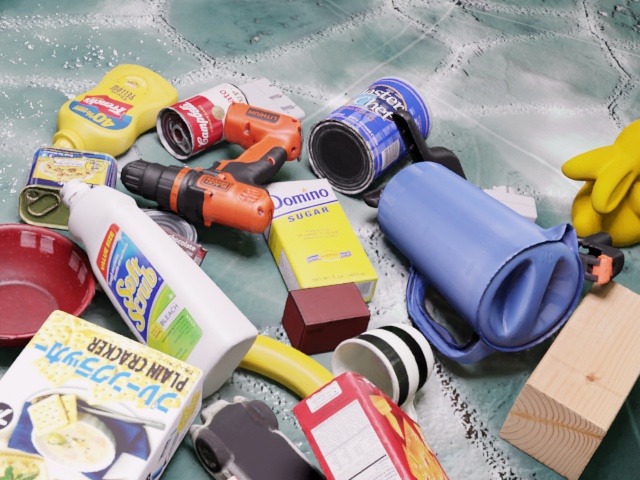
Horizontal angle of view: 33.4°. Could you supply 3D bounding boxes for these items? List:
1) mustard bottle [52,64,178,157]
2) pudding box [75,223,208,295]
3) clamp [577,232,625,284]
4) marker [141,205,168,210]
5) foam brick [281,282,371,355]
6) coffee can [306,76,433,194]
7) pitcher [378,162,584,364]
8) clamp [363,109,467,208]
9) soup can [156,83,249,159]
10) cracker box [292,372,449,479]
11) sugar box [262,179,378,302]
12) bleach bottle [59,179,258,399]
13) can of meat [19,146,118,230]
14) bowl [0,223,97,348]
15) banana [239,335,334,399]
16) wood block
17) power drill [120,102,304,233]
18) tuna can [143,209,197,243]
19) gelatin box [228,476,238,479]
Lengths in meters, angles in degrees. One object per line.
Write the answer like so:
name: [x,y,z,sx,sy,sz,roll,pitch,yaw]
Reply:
mustard bottle: [-0.264,-0.147,1.308,0.096,0.058,0.191,29,44,13]
pudding box: [-0.187,0.024,1.121,0.113,0.090,0.039,25,-2,10]
clamp: [0.295,0.013,1.218,0.164,0.036,0.210,1,10,-14]
marker: [-0.158,-0.037,1.246,0.120,0.020,0.020,-13,48,-27]
foam brick: [0.007,0.083,1.134,0.078,0.053,0.051,-6,45,-22]
coffee can: [0.063,-0.134,1.350,0.103,0.103,0.140,32,45,19]
pitcher: [0.158,0.016,1.179,0.149,0.145,0.243,-18,34,-20]
clamp: [0.126,-0.092,1.306,0.171,0.120,0.039,4,19,-46]
soup can: [-0.144,-0.150,1.336,0.069,0.069,0.102,38,47,25]
cracker box: [0.079,0.232,0.910,0.072,0.164,0.214,-37,51,6]
sugar box: [-0.008,0.001,1.225,0.093,0.048,0.176,-7,47,-21]
bleach bottle: [-0.176,0.039,1.063,0.251,0.103,0.068,45,27,17]
can of meat: [-0.282,-0.059,1.209,0.102,0.057,0.084,8,40,-8]
bowl: [-0.308,0.056,1.077,0.162,0.055,0.162,8,42,-7]
banana: [-0.036,0.138,1.075,0.198,0.037,0.069,34,43,21]
wood block: [0.282,0.140,1.120,0.091,0.090,0.205,31,44,17]
power drill: [-0.114,-0.088,1.237,0.184,0.057,0.187,18,43,14]
tuna can: [-0.179,0.005,1.185,0.086,0.034,0.086,7,42,-7]
gelatin box: [-0.060,0.257,0.911,0.030,0.073,0.089,-28,57,-28]
